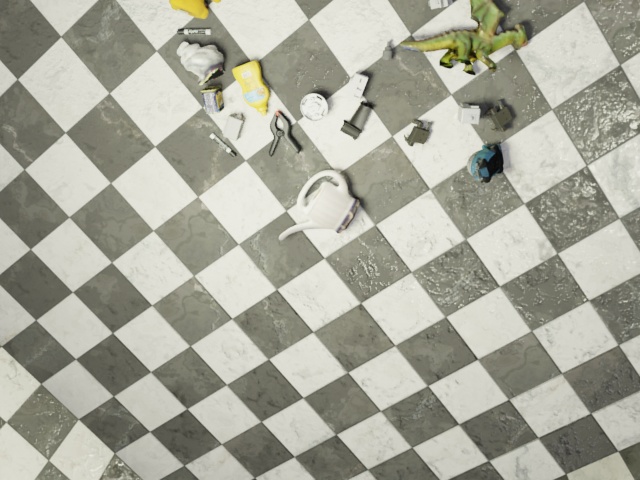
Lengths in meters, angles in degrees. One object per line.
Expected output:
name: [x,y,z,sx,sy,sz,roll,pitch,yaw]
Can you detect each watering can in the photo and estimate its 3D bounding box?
watering can: [0.006,-0.098,1.953,0.224,0.106,0.343,30,109,-7]

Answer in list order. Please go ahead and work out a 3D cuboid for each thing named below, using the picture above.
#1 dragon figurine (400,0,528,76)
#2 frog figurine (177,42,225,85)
dragon figurine: [0.493,-0.690,1.704,0.410,0.123,0.242,17,95,-3]
frog figurine: [-0.415,-0.635,1.788,0.138,0.122,0.159,-39,95,-15]
